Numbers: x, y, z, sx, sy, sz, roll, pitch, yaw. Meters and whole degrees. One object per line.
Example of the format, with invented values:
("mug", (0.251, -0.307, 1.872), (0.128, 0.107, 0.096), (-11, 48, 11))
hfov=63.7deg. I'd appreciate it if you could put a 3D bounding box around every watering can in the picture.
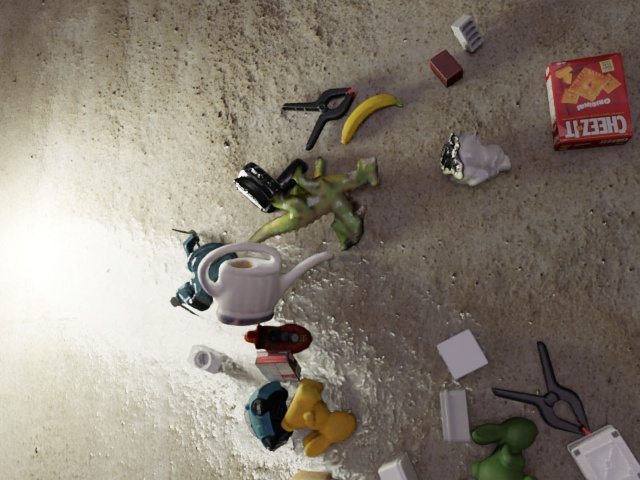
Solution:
("watering can", (-0.141, 0.115, 1.337), (0.348, 0.105, 0.221), (2, 110, -17))

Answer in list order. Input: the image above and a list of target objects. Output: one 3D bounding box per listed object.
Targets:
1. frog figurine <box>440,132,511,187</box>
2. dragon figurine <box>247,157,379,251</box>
("frog figurine", (0.391, -0.205, 1.299), (0.160, 0.120, 0.140), (-4, 67, -22))
("dragon figurine", (0.004, -0.069, 1.366), (0.244, 0.122, 0.407), (39, 100, 10))
